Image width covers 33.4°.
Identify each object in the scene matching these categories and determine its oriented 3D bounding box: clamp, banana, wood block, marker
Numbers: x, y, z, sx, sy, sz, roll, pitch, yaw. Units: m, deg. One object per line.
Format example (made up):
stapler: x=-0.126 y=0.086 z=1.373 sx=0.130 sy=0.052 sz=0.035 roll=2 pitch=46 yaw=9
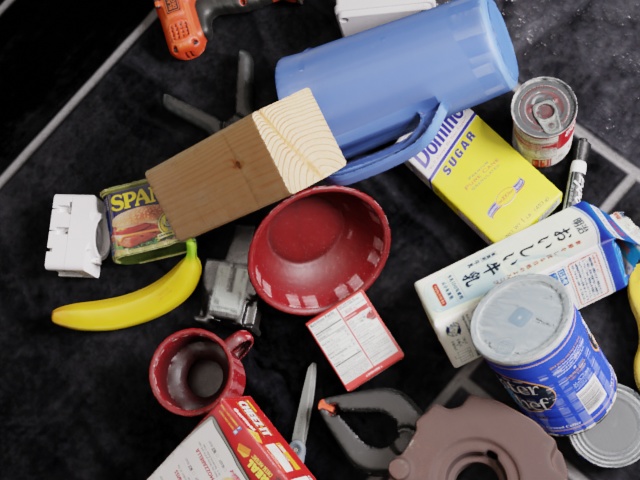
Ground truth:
clamp: x=-0.094 y=-0.140 z=1.253 sx=0.120 sy=0.039 sz=0.171 roll=-40 pitch=78 yaw=3
banana: x=-0.207 y=0.064 z=1.208 sx=0.198 sy=0.037 sz=0.069 roll=-28 pitch=113 yaw=12
wood block: x=-0.084 y=-0.075 z=1.136 sx=0.090 sy=0.207 sz=0.091 roll=-32 pitch=98 yaw=-41
clamp: x=0.100 y=0.207 z=1.123 sx=0.210 sy=0.036 sz=0.164 roll=28 pitch=78 yaw=15
marker: x=0.279 y=-0.055 z=1.169 sx=0.020 sy=0.020 sz=0.121 roll=10 pitch=77 yaw=13

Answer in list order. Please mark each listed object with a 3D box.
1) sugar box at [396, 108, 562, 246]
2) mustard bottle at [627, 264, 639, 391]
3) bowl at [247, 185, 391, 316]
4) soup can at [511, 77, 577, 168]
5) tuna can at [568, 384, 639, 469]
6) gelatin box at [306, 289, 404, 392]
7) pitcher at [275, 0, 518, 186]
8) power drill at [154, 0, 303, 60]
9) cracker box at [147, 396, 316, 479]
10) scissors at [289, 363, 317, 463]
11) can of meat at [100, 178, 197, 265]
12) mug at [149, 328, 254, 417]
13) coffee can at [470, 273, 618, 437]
sugar box: x=0.173 y=-0.074 z=1.180 sx=0.093 sy=0.048 sz=0.176 roll=-44 pitch=73 yaw=-2
mustard bottle: x=0.368 y=0.118 z=1.085 sx=0.096 sy=0.058 sz=0.191 roll=-3 pitch=74 yaw=11
bowl: x=-0.008 y=0.001 z=1.160 sx=0.162 sy=0.162 sz=0.055 roll=-33 pitch=36 yaw=1
soup can: x=0.240 y=-0.125 z=1.151 sx=0.068 sy=0.102 sz=0.068 roll=-3 pitch=75 yaw=10
tuna can: x=0.295 y=0.191 z=1.092 sx=0.086 sy=0.033 sz=0.086 roll=-3 pitch=75 yaw=10
gelatin box: x=0.038 y=0.109 z=1.160 sx=0.073 sy=0.030 sz=0.089 roll=-33 pitch=81 yaw=0
pitcher: x=0.084 y=-0.165 z=1.146 sx=0.243 sy=0.144 sz=0.149 roll=-18 pitch=101 yaw=21
power drill: x=-0.119 y=-0.327 z=1.299 sx=0.188 sy=0.057 sz=0.184 roll=-19 pitch=76 yaw=8
cracker box: x=-0.104 y=0.291 z=1.093 sx=0.214 sy=0.072 sz=0.164 roll=-48 pitch=67 yaw=14
scissors: x=-0.044 y=0.237 z=1.154 sx=0.096 sy=0.016 sz=0.202 roll=-7 pitch=74 yaw=9
can of meat: x=-0.196 y=-0.022 z=1.231 sx=0.102 sy=0.057 sz=0.084 roll=-13 pitch=76 yaw=8
mug: x=-0.120 y=0.141 z=1.159 sx=0.117 sy=0.081 sz=0.093 roll=-43 pitch=72 yaw=-3
coffee can: x=0.222 y=0.114 z=1.050 sx=0.103 sy=0.140 sz=0.103 roll=-21 pitch=42 yaw=20
